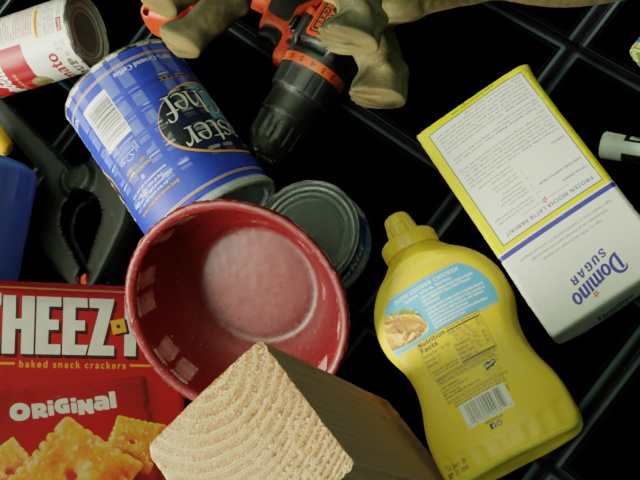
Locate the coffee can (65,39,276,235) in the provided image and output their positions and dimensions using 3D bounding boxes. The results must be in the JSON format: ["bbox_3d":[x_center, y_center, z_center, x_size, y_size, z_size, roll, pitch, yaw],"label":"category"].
[{"bbox_3d":[-0.113,-0.066,0.808,0.103,0.102,0.140,-38,75,8],"label":"coffee can"}]

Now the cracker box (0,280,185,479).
[{"bbox_3d":[-0.179,0.139,0.753,0.072,0.164,0.214,139,131,-60],"label":"cracker box"}]

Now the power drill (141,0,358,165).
[{"bbox_3d":[-0.051,-0.168,0.856,0.188,0.057,0.184,28,82,26],"label":"power drill"}]

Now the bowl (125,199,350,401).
[{"bbox_3d":[-0.052,0.041,0.746,0.162,0.055,0.162,5,110,14],"label":"bowl"}]

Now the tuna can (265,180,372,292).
[{"bbox_3d":[-0.005,0.001,0.793,0.086,0.033,0.086,-7,71,21],"label":"tuna can"}]

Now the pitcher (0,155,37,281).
[{"bbox_3d":[-0.313,0.046,0.835,0.145,0.149,0.243,10,84,23],"label":"pitcher"}]

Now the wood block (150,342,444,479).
[{"bbox_3d":[0.000,0.142,0.647,0.090,0.205,0.091,-44,62,5],"label":"wood block"}]

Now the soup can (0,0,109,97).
[{"bbox_3d":[-0.245,-0.170,0.935,0.102,0.068,0.068,-12,69,19],"label":"soup can"}]

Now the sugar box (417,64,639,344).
[{"bbox_3d":[0.151,-0.026,0.727,0.093,0.048,0.176,-34,67,10],"label":"sugar box"}]

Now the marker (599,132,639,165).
[{"bbox_3d":[0.247,-0.053,0.707,0.121,0.020,0.020,14,79,27],"label":"marker"}]

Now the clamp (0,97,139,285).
[{"bbox_3d":[-0.205,-0.050,0.894,0.165,0.036,0.210,-7,72,19],"label":"clamp"}]

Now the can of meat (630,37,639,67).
[{"bbox_3d":[0.270,-0.129,0.702,0.102,0.057,0.084,41,95,29],"label":"can of meat"}]

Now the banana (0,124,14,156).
[{"bbox_3d":[-0.326,-0.156,0.983,0.070,0.037,0.198,-21,66,16],"label":"banana"}]

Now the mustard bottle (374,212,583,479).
[{"bbox_3d":[0.090,0.062,0.717,0.096,0.058,0.192,-31,64,12],"label":"mustard bottle"}]
